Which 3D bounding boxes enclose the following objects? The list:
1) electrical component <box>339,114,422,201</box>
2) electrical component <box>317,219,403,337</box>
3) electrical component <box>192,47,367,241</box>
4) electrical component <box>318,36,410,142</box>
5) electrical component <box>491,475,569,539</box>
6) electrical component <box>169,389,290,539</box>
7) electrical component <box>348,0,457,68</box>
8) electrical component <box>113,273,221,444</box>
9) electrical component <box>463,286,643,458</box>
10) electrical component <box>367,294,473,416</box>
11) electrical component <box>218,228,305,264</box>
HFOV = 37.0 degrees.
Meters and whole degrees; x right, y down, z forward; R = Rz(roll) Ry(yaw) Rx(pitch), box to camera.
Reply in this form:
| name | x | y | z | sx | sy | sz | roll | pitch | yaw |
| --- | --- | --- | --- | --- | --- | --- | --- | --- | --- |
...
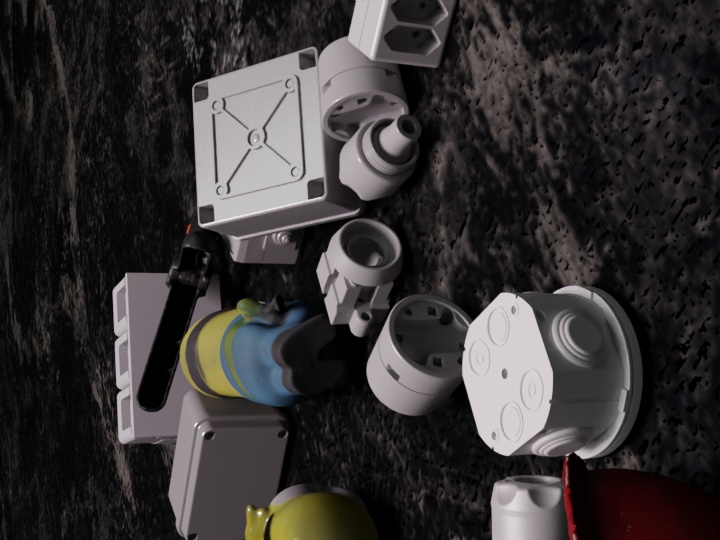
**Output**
| name | x | y | z | sx | sy | sz | roll | pitch | yaw |
| --- | --- | --- | --- | --- | --- | --- | --- | --- | --- |
| electrical component | 0.016 | -0.073 | 0.659 | 0.062 | 0.043 | 0.043 | -42 | 52 | 55 |
| electrical component | 0.000 | 0.000 | 0.688 | 0.055 | 0.048 | 0.066 | 112 | 149 | -50 |
| electrical component | -0.056 | -0.084 | 0.740 | 0.109 | 0.056 | 0.108 | -11 | 77 | 29 |
| electrical component | 0.001 | -0.115 | 0.681 | 0.055 | 0.055 | 0.047 | 130 | 138 | -53 |
| electrical component | 0.084 | 0.130 | 0.509 | 0.043 | 0.043 | 0.062 | 177 | 93 | -64 |
| electrical component | -0.106 | 0.157 | 0.862 | 0.057 | 0.078 | 0.113 | -130 | 48 | -58 |
| electrical component | 0.020 | -0.167 | 0.649 | 0.076 | 0.047 | 0.065 | -129 | 46 | -53 |
| electrical component | -0.178 | 0.083 | 1.002 | 0.062 | 0.089 | 0.150 | 149 | 118 | -61 |
| electrical component | 0.088 | 0.047 | 0.496 | 0.080 | 0.051 | 0.080 | -179 | 90 | -64 |
| electrical component | 0.034 | 0.049 | 0.605 | 0.047 | 0.055 | 0.055 | 118 | 144 | -49 |
| electrical component | -0.079 | -0.047 | 0.835 | 0.096 | 0.061 | 0.061 | -123 | 42 | -50 |
